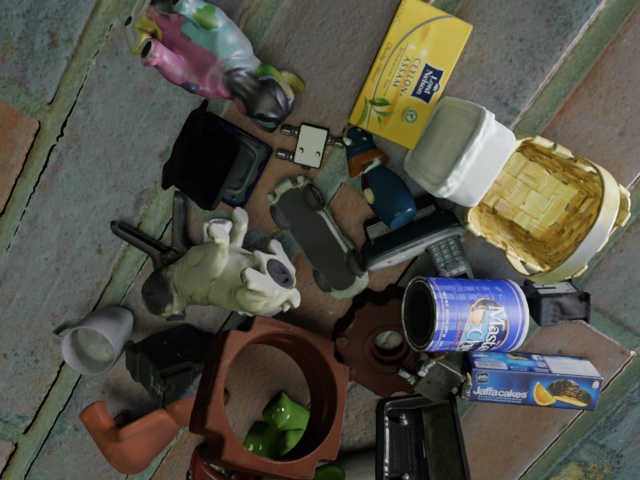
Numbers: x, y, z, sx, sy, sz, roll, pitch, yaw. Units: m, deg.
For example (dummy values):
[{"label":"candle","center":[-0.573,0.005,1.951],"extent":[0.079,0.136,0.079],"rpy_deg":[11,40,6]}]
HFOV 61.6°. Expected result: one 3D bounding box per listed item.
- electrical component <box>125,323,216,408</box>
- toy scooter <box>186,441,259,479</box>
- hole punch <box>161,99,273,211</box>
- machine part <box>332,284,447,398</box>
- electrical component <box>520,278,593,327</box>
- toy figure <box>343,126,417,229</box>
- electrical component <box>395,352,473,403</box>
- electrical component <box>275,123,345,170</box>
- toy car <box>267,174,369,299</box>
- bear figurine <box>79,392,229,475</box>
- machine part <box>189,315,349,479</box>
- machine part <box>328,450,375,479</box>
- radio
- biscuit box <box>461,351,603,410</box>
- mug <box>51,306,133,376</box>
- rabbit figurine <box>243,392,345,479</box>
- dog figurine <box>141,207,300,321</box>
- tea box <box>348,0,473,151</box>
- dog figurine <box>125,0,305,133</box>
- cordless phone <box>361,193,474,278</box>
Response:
[{"label":"electrical component","center":[-0.208,0.181,0.810],"extent":[0.115,0.134,0.058],"rpy_deg":[27,117,39]},{"label":"toy scooter","center":[-0.159,0.424,0.919],"extent":[0.184,0.075,0.135],"rpy_deg":[38,107,-14]},{"label":"hole punch","center":[-0.141,-0.109,0.749],"extent":[0.116,0.092,0.142],"rpy_deg":[38,111,23]},{"label":"machine part","center":[0.107,0.158,0.830],"extent":[0.179,0.056,0.179],"rpy_deg":[0,108,1]},{"label":"electrical component","center":[0.327,0.091,0.790],"extent":[0.119,0.075,0.047],"rpy_deg":[-6,107,0]},{"label":"toy figure","center":[0.074,-0.087,0.731],"extent":[0.058,0.064,0.154],"rpy_deg":[-41,64,26]},{"label":"electrical component","center":[0.174,0.203,0.793],"extent":[0.102,0.045,0.078],"rpy_deg":[38,104,-13]},{"label":"electrical component","center":[-0.014,-0.130,0.760],"extent":[0.094,0.021,0.063],"rpy_deg":[12,108,-2]},{"label":"toy car","center":[-0.002,-0.002,0.784],"extent":[0.073,0.056,0.201],"rpy_deg":[-29,103,17]},{"label":"bear figurine","center":[-0.258,0.273,0.864],"extent":[0.196,0.120,0.132],"rpy_deg":[-42,58,-11]},{"label":"machine part","center":[-0.069,0.222,0.755],"extent":[0.201,0.201,0.087],"rpy_deg":[21,150,-20]},{"label":"machine part","center":[0.103,0.388,0.893],"extent":[0.243,0.079,0.079],"rpy_deg":[-16,106,7]},{"label":"radio","center":[0.148,0.321,0.792],"extent":[0.131,0.230,0.073],"rpy_deg":[-7,107,9]},{"label":"biscuit box","center":[0.324,0.217,0.837],"extent":[0.203,0.059,0.062],"rpy_deg":[4,108,1]},{"label":"mug","center":[-0.340,0.144,0.817],"extent":[0.110,0.107,0.080],"rpy_deg":[6,107,5]},{"label":"rabbit figurine","center":[-0.050,0.356,0.839],"extent":[0.159,0.170,0.121],"rpy_deg":[40,106,-9]},{"label":"dog figurine","center":[-0.141,0.073,0.748],"extent":[0.190,0.121,0.172],"rpy_deg":[-43,83,25]},{"label":"tea box","center":[0.113,-0.215,0.704],"extent":[0.098,0.068,0.169],"rpy_deg":[22,106,-4]},{"label":"dog figurine","center":[-0.126,-0.229,0.698],"extent":[0.219,0.192,0.108],"rpy_deg":[26,107,-42]},{"label":"cordless phone","center":[0.149,0.039,0.786],"extent":[0.147,0.089,0.184],"rpy_deg":[-24,124,9]}]
